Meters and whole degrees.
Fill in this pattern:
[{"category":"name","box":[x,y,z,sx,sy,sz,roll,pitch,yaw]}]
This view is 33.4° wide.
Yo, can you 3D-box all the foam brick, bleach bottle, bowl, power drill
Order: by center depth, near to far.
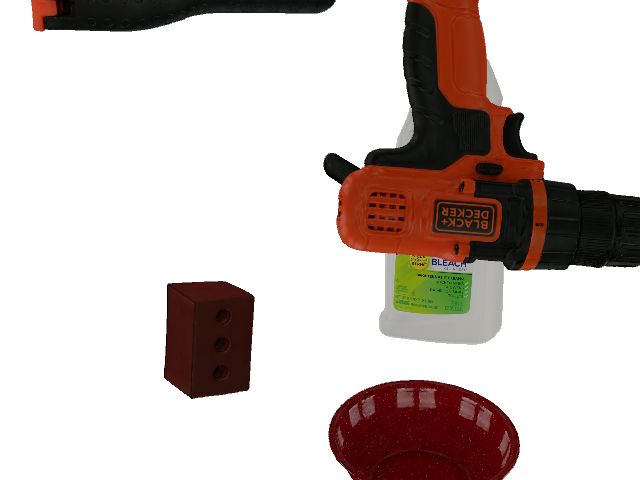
[{"category":"power drill","box":[0.106,-0.077,0.589,0.184,0.187,0.057,4,0,-5]},{"category":"foam brick","box":[-0.086,0.074,0.823,0.052,0.078,0.051,-4,13,-31]},{"category":"bleach bottle","box":[0.095,-0.047,0.852,0.103,0.251,0.068,4,15,24]},{"category":"bowl","box":[0.087,0.187,0.916,0.162,0.055,0.162,0,28,0]}]

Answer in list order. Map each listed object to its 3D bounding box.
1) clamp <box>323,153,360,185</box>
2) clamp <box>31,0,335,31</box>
[{"category":"clamp","box":[0.100,-0.026,1.120,0.164,0.210,0.036,-5,-36,-15]},{"category":"clamp","box":[-0.089,-0.151,0.625,0.171,0.039,0.120,-9,23,-24]}]
